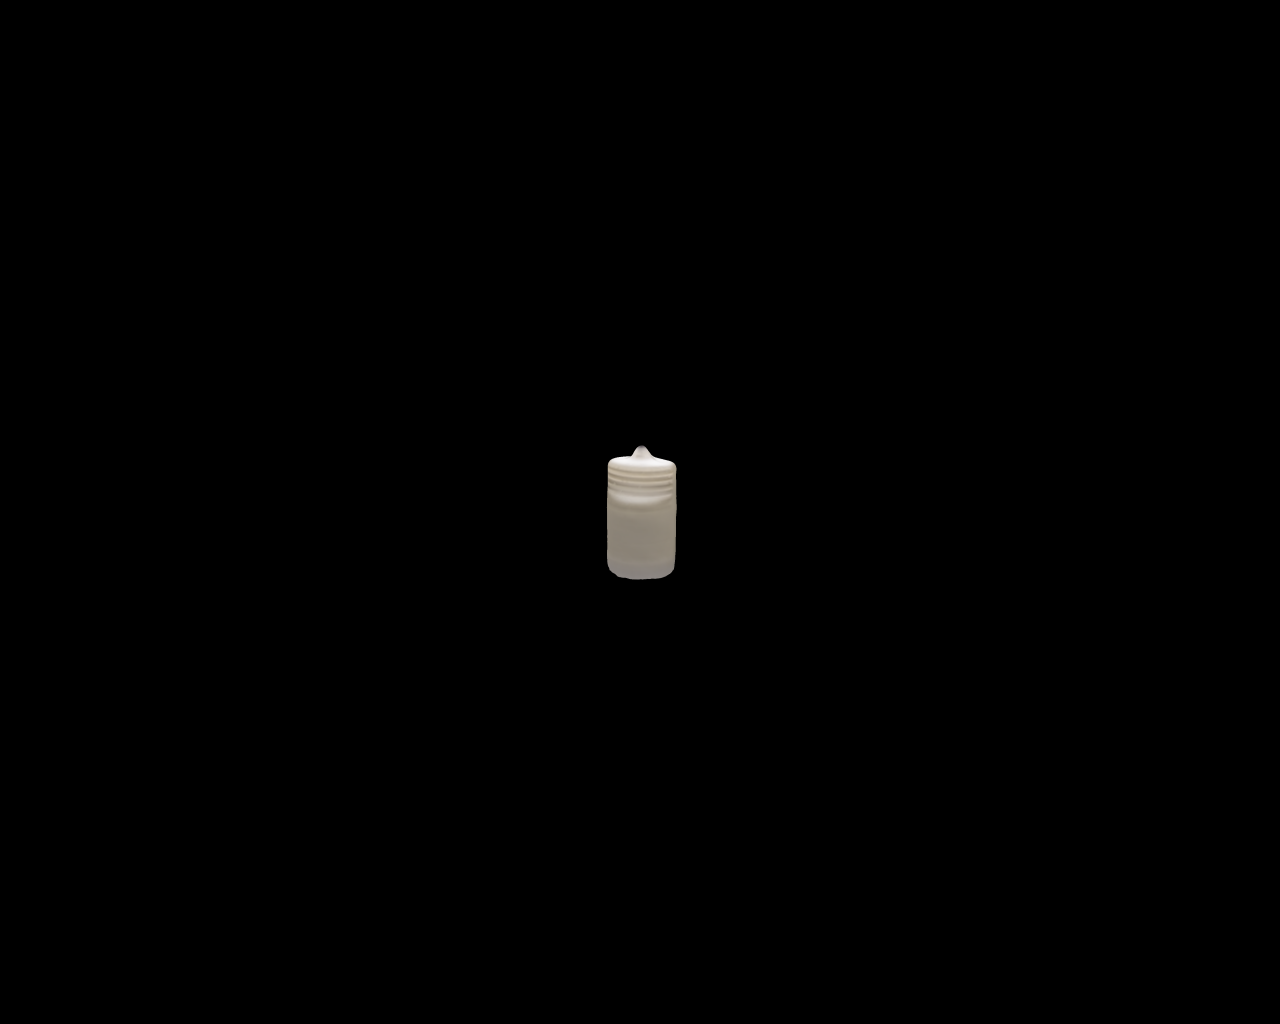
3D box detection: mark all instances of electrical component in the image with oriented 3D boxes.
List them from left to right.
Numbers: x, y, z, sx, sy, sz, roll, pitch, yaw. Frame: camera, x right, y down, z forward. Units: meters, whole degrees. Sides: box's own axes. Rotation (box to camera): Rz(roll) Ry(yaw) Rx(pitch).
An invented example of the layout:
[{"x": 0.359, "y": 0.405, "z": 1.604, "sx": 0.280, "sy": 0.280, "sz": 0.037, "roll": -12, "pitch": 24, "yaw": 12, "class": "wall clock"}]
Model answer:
[{"x": 0.001, "y": -0.003, "z": 0.650, "sx": 0.043, "sy": 0.080, "sz": 0.043, "roll": 0, "pitch": 18, "yaw": 0, "class": "electrical component"}]
